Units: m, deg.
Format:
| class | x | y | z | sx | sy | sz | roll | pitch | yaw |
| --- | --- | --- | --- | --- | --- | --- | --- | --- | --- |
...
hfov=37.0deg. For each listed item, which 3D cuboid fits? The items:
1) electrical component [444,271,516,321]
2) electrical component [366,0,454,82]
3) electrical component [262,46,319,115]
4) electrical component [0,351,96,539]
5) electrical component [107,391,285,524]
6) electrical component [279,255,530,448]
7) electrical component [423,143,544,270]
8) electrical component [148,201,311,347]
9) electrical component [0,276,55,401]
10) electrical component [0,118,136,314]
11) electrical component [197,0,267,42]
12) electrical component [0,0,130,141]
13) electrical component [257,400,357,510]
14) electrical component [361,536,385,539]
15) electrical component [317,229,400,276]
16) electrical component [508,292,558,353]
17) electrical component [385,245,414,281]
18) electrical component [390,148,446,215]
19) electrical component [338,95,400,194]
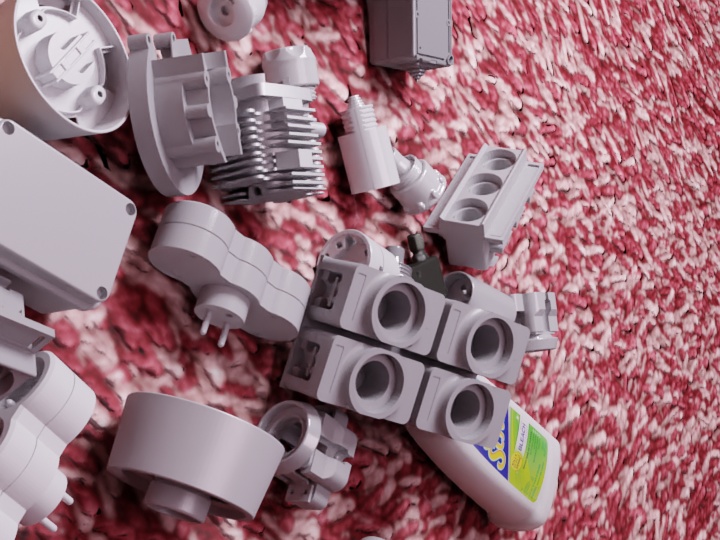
| class | x | y | z | sx | sy | sz | roll | pitch | yaw |
| --- | --- | --- | --- | --- | --- | --- | --- | --- | --- |
| electrical component | 0.109 | 0.050 | 1.021 | 0.077 | 0.044 | 0.079 | 25 | 64 | -46 |
| electrical component | 0.044 | -0.219 | 0.983 | 0.062 | 0.061 | 0.096 | -3 | 93 | -52 |
| electrical component | -0.053 | -0.145 | 0.857 | 0.043 | 0.043 | 0.062 | -15 | 97 | -51 |
| electrical component | -0.195 | 0.122 | 0.620 | 0.073 | 0.052 | 0.138 | 52 | 47 | -32 |
| electrical component | -0.109 | 0.127 | 0.687 | 0.108 | 0.108 | 0.060 | 39 | 61 | -41 |
| electrical component | 0.043 | 0.068 | 0.847 | 0.186 | 0.060 | 0.105 | 21 | 85 | -35 |
| electrical component | 0.122 | -0.060 | 1.041 | 0.121 | 0.079 | 0.063 | -57 | 147 | -40 |
| electrical component | -0.095 | 0.018 | 0.765 | 0.138 | 0.052 | 0.073 | 41 | 53 | -40 |
| electrical component | -0.238 | 0.024 | 0.571 | 0.121 | 0.079 | 0.063 | 31 | 30 | -44 |
| electrical component | -0.198 | -0.030 | 0.642 | 0.113 | 0.057 | 0.078 | 37 | 56 | -41 |
| electrical component | -0.091 | -0.205 | 0.821 | 0.048 | 0.048 | 0.062 | 65 | 34 | -20 |
| electrical component | -0.188 | -0.128 | 0.668 | 0.099 | 0.064 | 0.099 | 13 | 73 | -50 |
| electrical component | -0.043 | 0.133 | 0.806 | 0.057 | 0.058 | 0.078 | 42 | 53 | -42 |
| electrical component | 0.007 | 0.247 | 0.849 | 0.047 | 0.055 | 0.055 | -37 | 112 | -44 |
| electrical component | 0.000 | 0.000 | 0.887 | 0.047 | 0.055 | 0.055 | 27 | 62 | -50 |
| electrical component | 0.169 | 0.054 | 1.085 | 0.078 | 0.058 | 0.057 | 3 | 78 | -51 |
| electrical component | 0.027 | 0.010 | 0.927 | 0.043 | 0.043 | 0.062 | 30 | 59 | -45 |
| electrical component | 0.044 | -0.083 | 0.966 | 0.062 | 0.048 | 0.048 | 44 | 51 | -29 |
| electrical component | 0.004 | -0.109 | 0.921 | 0.043 | 0.043 | 0.081 | -22 | 100 | -51 |
